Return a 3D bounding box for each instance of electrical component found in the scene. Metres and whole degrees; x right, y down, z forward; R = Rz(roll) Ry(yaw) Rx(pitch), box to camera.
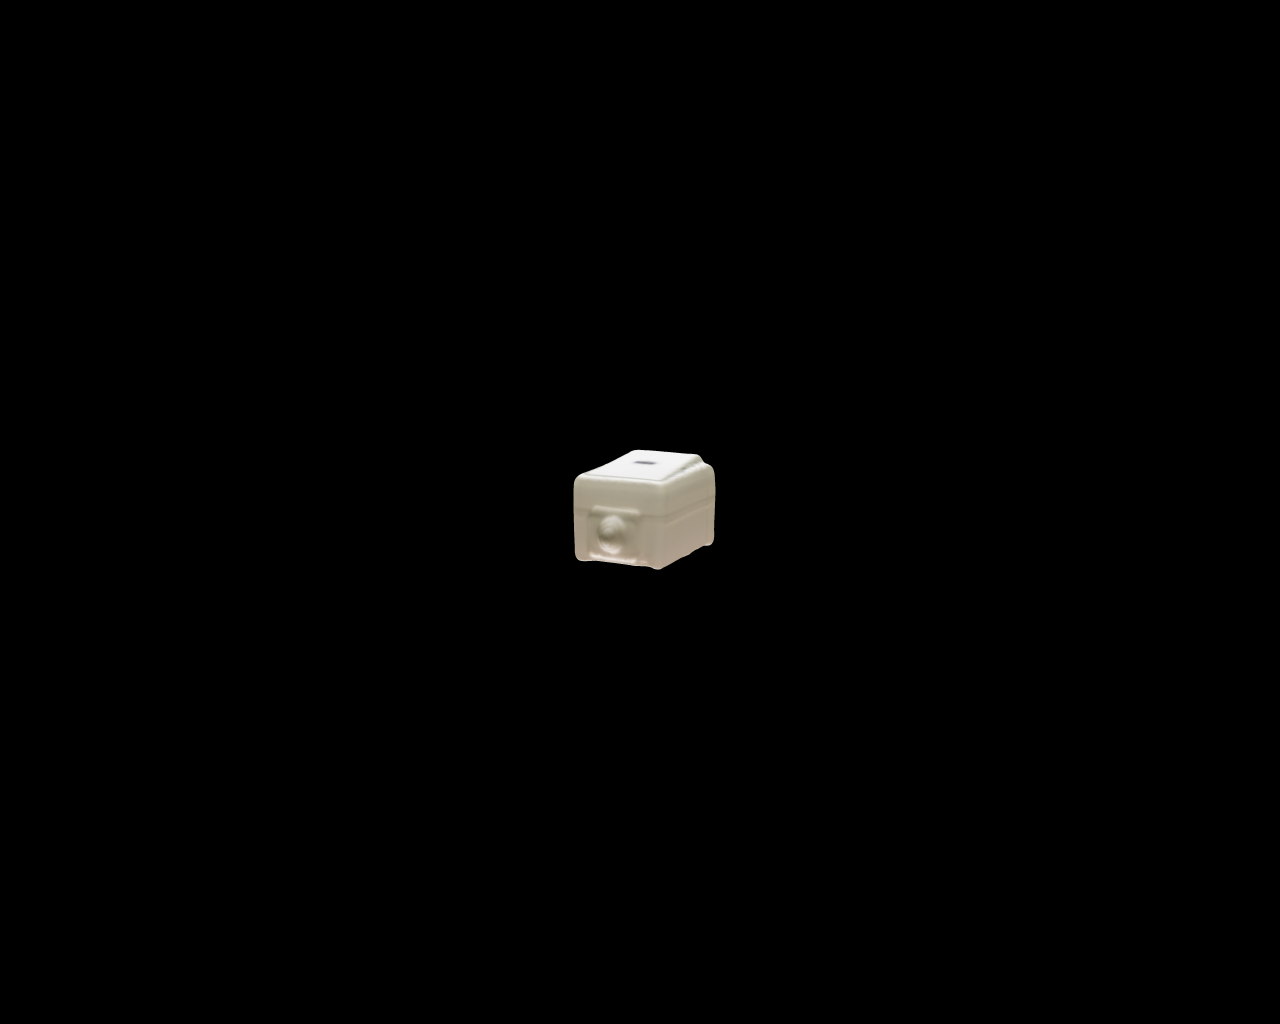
[{"bbox_3d":[0.001,-0.003,0.650,0.062,0.061,0.096,6,13,27],"label":"electrical component"}]
